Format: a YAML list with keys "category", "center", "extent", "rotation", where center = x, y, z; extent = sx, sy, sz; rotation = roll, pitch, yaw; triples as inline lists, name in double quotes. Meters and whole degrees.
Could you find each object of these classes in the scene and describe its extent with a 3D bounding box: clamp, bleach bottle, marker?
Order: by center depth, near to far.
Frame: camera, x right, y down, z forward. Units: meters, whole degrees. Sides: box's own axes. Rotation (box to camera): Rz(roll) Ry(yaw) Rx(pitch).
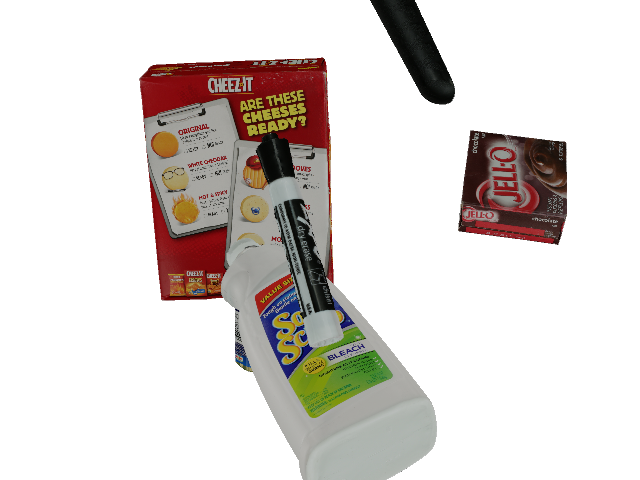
- category: "marker"
  center: [-0.012, -0.002, 0.578]
  extent: [0.020, 0.121, 0.020]
  rotation: [-15, -16, -4]
- category: "clamp"
  center: [0.037, -0.199, 0.741]
  extent: [0.209, 0.164, 0.036]
  rotation: [26, -25, -14]
- category: "bleach bottle"
  center: [-0.017, 0.076, 0.794]
  extent: [0.102, 0.068, 0.251]
  rotation: [-23, 40, -15]

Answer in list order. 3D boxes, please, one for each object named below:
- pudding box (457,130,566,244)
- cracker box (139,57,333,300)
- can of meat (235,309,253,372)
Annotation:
- category: "pudding box"
  center: [0.172, -0.049, 0.956]
  extent: [0.090, 0.039, 0.113]
  rotation: [8, 40, 6]
- category: "cracker box"
  center: [-0.071, -0.055, 0.982]
  extent: [0.164, 0.214, 0.072]
  rotation: [-2, 21, 1]
- category: "can of meat"
  center: [-0.056, 0.106, 1.293]
  extent: [0.101, 0.084, 0.058]
  rotation: [-9, 18, -36]
